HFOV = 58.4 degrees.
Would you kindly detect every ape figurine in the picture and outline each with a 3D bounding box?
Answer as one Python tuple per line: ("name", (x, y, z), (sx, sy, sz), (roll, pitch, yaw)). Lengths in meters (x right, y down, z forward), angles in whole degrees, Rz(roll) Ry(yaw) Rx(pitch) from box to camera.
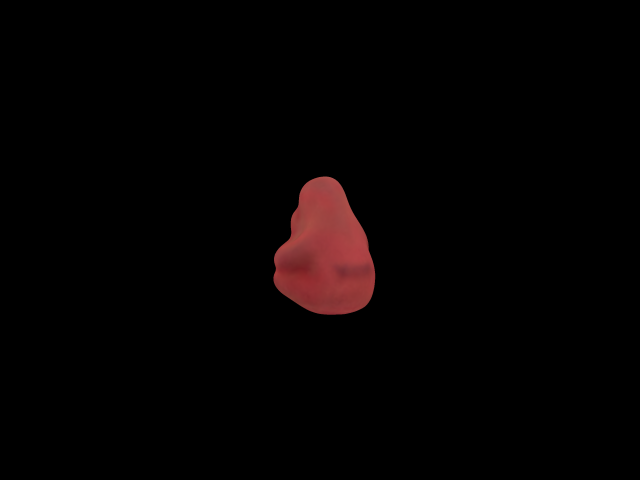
("ape figurine", (0.004, 0.001, 0.400), (0.078, 0.092, 0.076), (-6, 13, -27))
